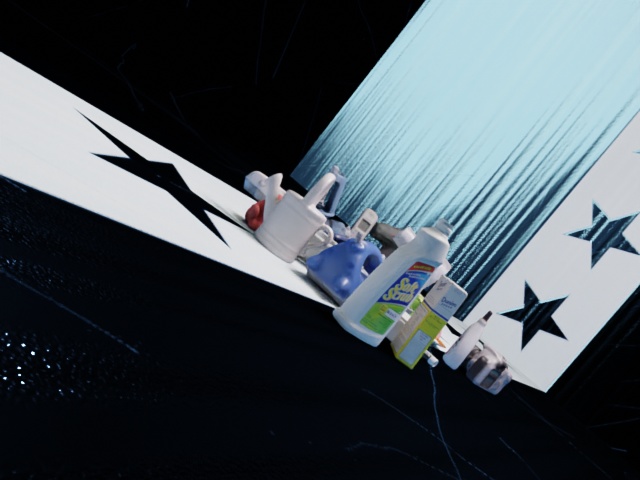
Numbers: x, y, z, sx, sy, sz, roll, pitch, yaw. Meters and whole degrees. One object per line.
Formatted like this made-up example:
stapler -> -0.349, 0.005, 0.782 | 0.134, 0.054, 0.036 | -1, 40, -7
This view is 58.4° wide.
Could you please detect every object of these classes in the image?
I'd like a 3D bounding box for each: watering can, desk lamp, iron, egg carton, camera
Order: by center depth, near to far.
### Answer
watering can -> -0.042, -0.062, 1.151 | 0.173, 0.194, 0.100 | 37, 6, -16
iron -> 0.080, 0.064, 1.188 | 0.118, 0.141, 0.259 | 41, 6, 27
camera -> 0.432, 0.326, 1.537 | 0.144, 0.100, 0.136 | 33, 8, -41
desk lamp -> 0.233, 0.084, 1.621 | 0.203, 0.213, 0.118 | 38, 6, 0
egg carton -> -0.154, -0.139, 1.684 | 0.150, 0.069, 0.107 | 41, 6, 28

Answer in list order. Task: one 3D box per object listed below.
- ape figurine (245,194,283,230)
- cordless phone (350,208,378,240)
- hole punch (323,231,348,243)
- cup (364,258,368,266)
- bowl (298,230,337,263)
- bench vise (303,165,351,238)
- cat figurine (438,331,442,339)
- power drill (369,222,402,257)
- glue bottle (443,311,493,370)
ape figurine -> -0.111, -0.060, 1.215 | 0.078, 0.092, 0.076 | 37, 6, -17
cordless phone -> 0.132, 0.010, 1.715 | 0.148, 0.185, 0.094 | 36, 6, -19
hole punch -> 0.014, 0.005, 1.487 | 0.100, 0.091, 0.109 | 41, 6, 28
cup -> 0.101, 0.066, 1.538 | 0.091, 0.095, 0.118 | 40, 6, 12
bowl -> -0.021, 0.012, 1.298 | 0.167, 0.074, 0.167 | 38, 6, -4
bench vise -> 0.017, -0.093, 1.626 | 0.208, 0.219, 0.121 | 33, 8, -46
cat figurine -> 0.337, 0.220, 1.688 | 0.128, 0.117, 0.067 | 34, 7, -40
power drill -> 0.227, 0.056, 1.830 | 0.230, 0.208, 0.075 | 36, 6, -22
glue bottle -> 0.378, 0.247, 1.450 | 0.037, 0.173, 0.078 | 39, 6, 3
